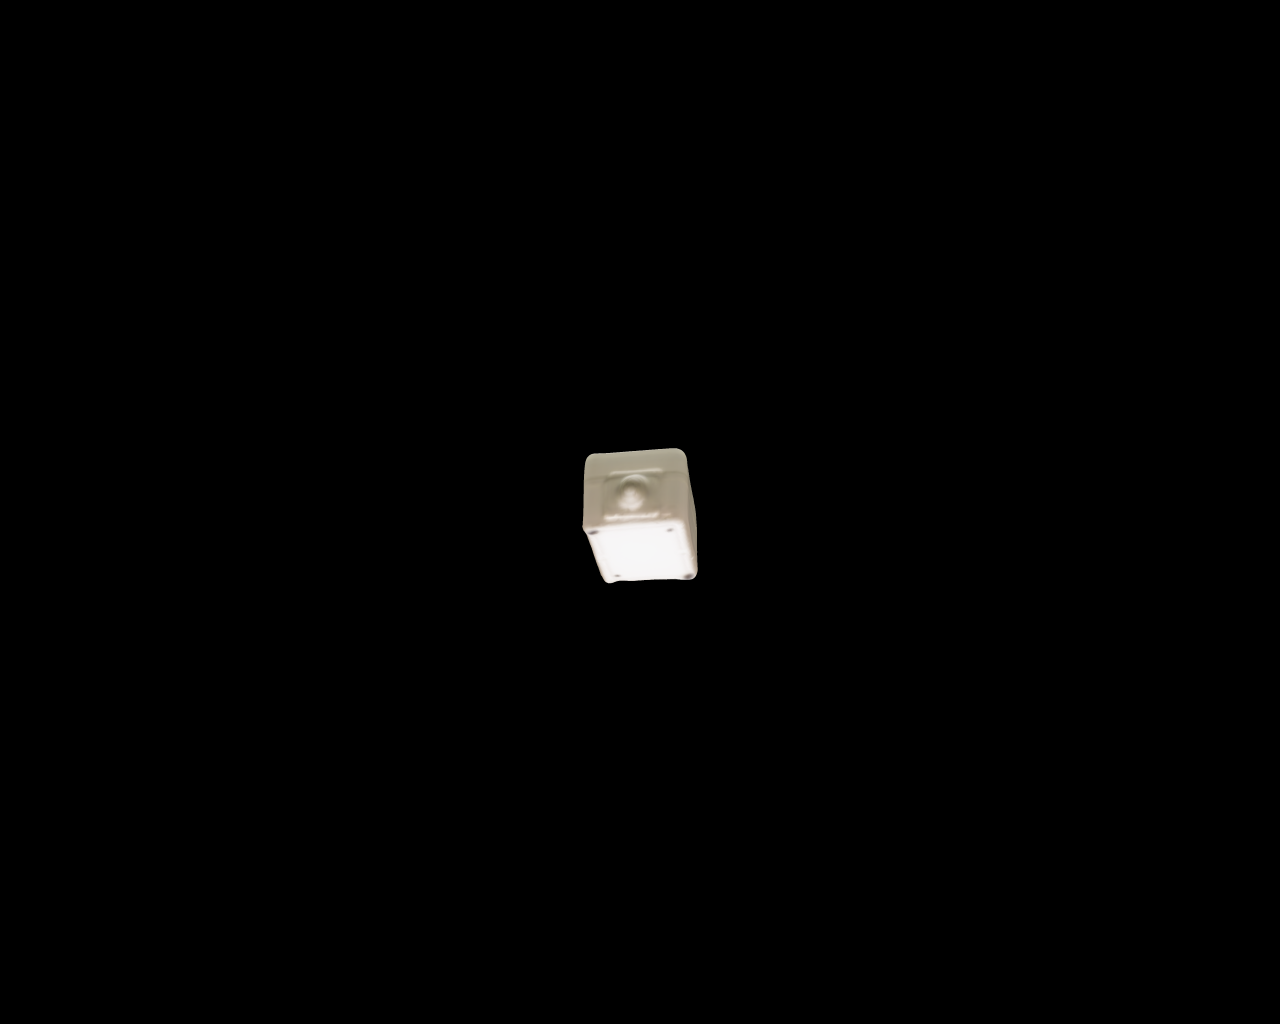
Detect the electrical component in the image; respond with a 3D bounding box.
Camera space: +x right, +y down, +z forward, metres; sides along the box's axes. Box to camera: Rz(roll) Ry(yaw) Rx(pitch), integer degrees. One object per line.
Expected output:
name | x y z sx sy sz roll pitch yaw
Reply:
electrical component | 0.001 -0.003 0.650 0.062 0.061 0.096 -4 -29 7
